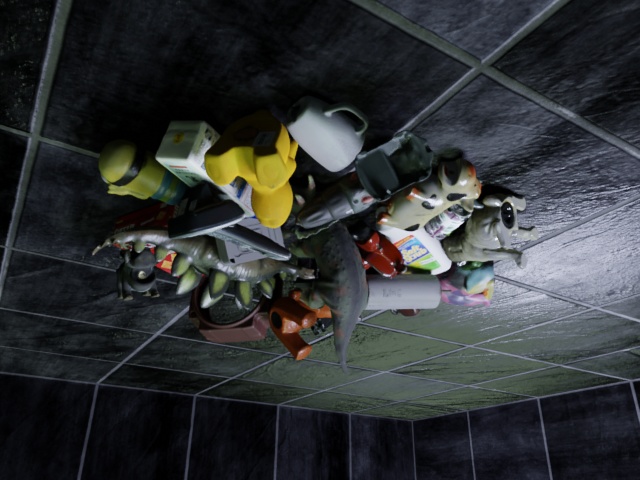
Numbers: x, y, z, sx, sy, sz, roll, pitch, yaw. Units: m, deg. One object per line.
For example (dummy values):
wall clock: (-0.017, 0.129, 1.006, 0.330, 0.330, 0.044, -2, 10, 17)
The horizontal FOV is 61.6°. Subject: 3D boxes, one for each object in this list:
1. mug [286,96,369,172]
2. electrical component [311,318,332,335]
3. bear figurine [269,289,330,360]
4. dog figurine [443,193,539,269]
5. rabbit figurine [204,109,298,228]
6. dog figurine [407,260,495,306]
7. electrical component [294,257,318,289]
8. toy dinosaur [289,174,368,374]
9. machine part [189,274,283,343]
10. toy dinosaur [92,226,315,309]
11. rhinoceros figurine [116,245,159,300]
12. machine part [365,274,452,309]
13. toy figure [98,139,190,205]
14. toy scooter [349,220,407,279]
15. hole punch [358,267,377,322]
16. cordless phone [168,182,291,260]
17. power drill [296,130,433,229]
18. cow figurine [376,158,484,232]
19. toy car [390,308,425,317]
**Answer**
mug: (0.010, -0.165, 0.790, 0.107, 0.081, 0.110, 30, 145, -31)
electrical component: (0.009, 0.157, 1.369, 0.115, 0.134, 0.058, 54, 140, -5)
bear figurine: (-0.012, 0.160, 1.177, 0.196, 0.132, 0.120, -11, 122, -42)
dog figurine: (0.305, -0.020, 1.065, 0.191, 0.121, 0.172, -3, 124, 48)
rabbit figurine: (-0.090, -0.102, 0.831, 0.122, 0.162, 0.173, -7, 130, 11)
dog figurine: (0.296, 0.097, 1.274, 0.219, 0.108, 0.191, -2, 154, 12)
electrical component: (-0.032, 0.101, 1.274, 0.048, 0.119, 0.074, -3, 150, 10)
toy dinosaur: (0.029, 0.057, 0.995, 0.131, 0.404, 0.192, -20, 178, -15)
machine part: (-0.193, 0.127, 1.237, 0.201, 0.201, 0.087, -6, 150, 14)
toy dinosaur: (-0.193, 0.029, 1.040, 0.471, 0.198, 0.105, 20, 154, -36)
rhinoceros figurine: (-0.364, 0.064, 1.079, 0.073, 0.112, 0.190, -1, 169, -28)
machine part: (0.170, 0.111, 1.159, 0.243, 0.079, 0.079, 2, 154, -15)
toy figure: (-0.279, -0.111, 0.905, 0.180, 0.082, 0.089, 22, 139, -28)
toy scooter: (0.111, 0.030, 1.097, 0.135, 0.075, 0.184, 38, 167, 4)
hole punch: (0.080, 0.113, 1.242, 0.116, 0.092, 0.142, 31, 155, 56)
cordless phone: (-0.144, -0.011, 0.882, 0.184, 0.088, 0.147, 27, 164, -25)
power drill: (0.074, -0.084, 0.814, 0.232, 0.086, 0.207, -28, 175, -8)
cow figurine: (0.201, -0.076, 0.954, 0.127, 0.085, 0.195, 19, 146, -21)
toy car: (0.170, 0.092, 1.247, 0.089, 0.053, 0.202, -20, 108, 47)
